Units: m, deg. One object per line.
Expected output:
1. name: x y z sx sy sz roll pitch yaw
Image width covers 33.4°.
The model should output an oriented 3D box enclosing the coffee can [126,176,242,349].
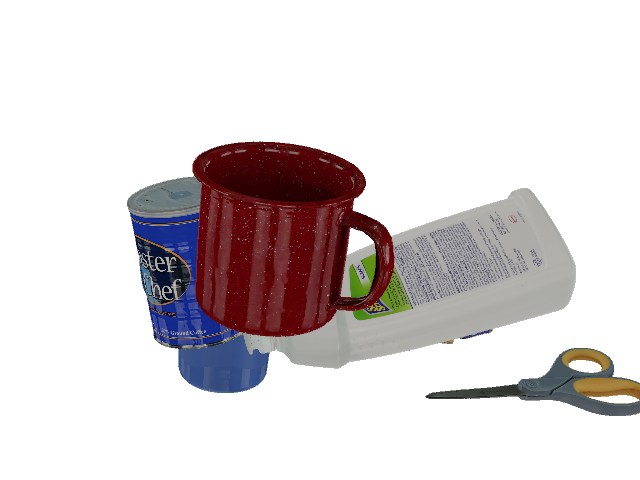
1. coffee can: -0.123 0.020 1.031 0.103 0.140 0.103 -7 20 2

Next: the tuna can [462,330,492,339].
1. tuna can: 0.159 0.064 1.172 0.033 0.086 0.086 -14 2 -7

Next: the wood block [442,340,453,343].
1. wood block: 0.171 0.069 1.621 0.091 0.090 0.206 4 22 12

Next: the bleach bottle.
1. bleach bottle: 0.061 0.035 0.818 0.250 0.102 0.068 -14 -40 -12

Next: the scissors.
1. scissors: 0.187 0.120 0.937 0.201 0.016 0.096 7 28 -4

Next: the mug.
1. mug: -0.015 0.003 0.579 0.117 0.081 0.093 16 25 19

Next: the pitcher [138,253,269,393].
1. pitcher: -0.120 0.052 1.256 0.149 0.243 0.144 21 26 34
